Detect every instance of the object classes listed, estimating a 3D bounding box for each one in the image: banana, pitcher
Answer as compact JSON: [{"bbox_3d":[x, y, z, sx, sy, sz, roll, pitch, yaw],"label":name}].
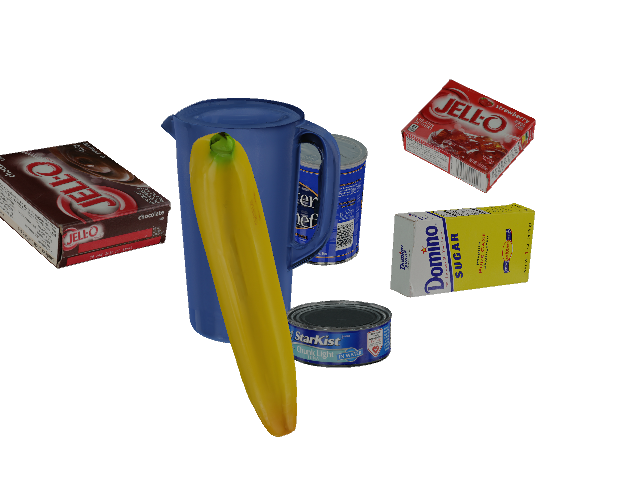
[{"bbox_3d":[-0.044,0.018,0.595,0.037,0.198,0.069,-10,31,4],"label":"banana"},{"bbox_3d":[-0.074,-0.020,1.105,0.144,0.243,0.149,-11,23,-28],"label":"pitcher"}]

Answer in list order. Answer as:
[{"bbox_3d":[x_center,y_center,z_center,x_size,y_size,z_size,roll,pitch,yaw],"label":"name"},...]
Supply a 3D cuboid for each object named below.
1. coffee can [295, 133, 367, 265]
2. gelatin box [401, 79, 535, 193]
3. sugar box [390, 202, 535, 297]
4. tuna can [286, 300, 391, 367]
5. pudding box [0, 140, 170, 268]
[{"bbox_3d":[0.004,-0.054,1.367,0.103,0.140,0.103,3,28,-2],"label":"coffee can"},{"bbox_3d":[0.125,-0.091,0.907,0.089,0.073,0.030,31,-27,26],"label":"gelatin box"},{"bbox_3d":[0.168,0.010,1.252,0.175,0.093,0.048,-7,17,-31],"label":"sugar box"},{"bbox_3d":[0.015,0.075,0.862,0.086,0.034,0.086,-1,11,0],"label":"tuna can"},{"bbox_3d":[-0.176,-0.028,0.758,0.089,0.039,0.114,-15,35,-42],"label":"pudding box"}]
